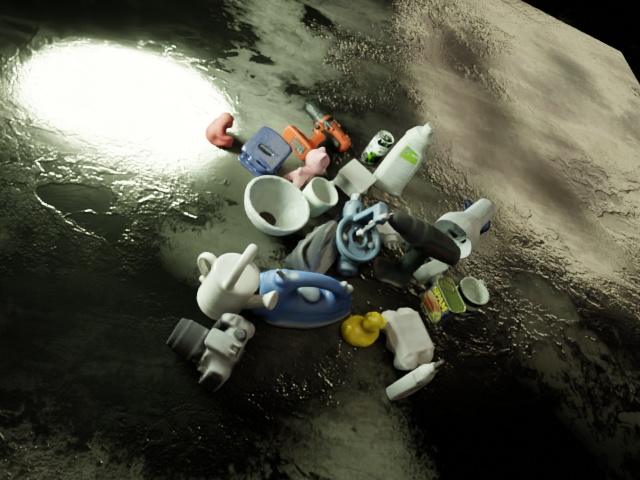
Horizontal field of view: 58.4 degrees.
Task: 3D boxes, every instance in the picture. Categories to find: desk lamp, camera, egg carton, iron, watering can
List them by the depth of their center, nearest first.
[{"bbox_3d":[-0.211,0.193,1.103,0.137,0.100,0.143,32,46,-7],"label":"camera"},{"bbox_3d":[-0.164,0.080,1.153,0.173,0.193,0.101,20,48,-18],"label":"watering can"},{"bbox_3d":[-0.016,0.115,1.256,0.259,0.141,0.118,9,53,-27],"label":"iron"},{"bbox_3d":[0.203,0.233,1.354,0.107,0.069,0.150,-6,60,-35],"label":"egg carton"},{"bbox_3d":[0.371,-0.018,1.549,0.118,0.213,0.204,48,46,8],"label":"desk lamp"}]

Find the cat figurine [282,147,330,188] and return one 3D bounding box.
[{"bbox_3d":[-0.025,-0.191,1.499,0.067,0.117,0.128,48,46,8],"label":"cat figurine"}]

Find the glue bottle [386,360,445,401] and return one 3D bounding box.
[{"bbox_3d":[0.216,0.298,1.241,0.078,0.173,0.037,-11,63,-37],"label":"glue bottle"}]

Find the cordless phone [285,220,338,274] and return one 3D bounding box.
[{"bbox_3d":[0.012,0.005,1.327,0.094,0.184,0.148,40,46,1],"label":"cordless phone"}]

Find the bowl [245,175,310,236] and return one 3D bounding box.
[{"bbox_3d":[-0.113,-0.071,1.383,0.168,0.074,0.167,17,50,-21],"label":"bowl"}]

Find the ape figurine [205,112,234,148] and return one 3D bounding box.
[{"bbox_3d":[-0.246,-0.285,1.450,0.076,0.092,0.077,11,52,-25],"label":"ape figurine"}]

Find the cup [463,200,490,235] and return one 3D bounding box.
[{"bbox_3d":[0.435,-0.051,1.697,0.092,0.094,0.117,1,57,-31],"label":"cup"}]

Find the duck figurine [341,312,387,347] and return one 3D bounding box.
[{"bbox_3d":[0.105,0.196,1.310,0.105,0.086,0.077,0,57,-32],"label":"duck figurine"}]

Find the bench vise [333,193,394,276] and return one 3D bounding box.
[{"bbox_3d":[0.092,-0.045,1.390,0.122,0.219,0.207,1,57,-31],"label":"bench vise"}]

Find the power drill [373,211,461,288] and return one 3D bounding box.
[{"bbox_3d":[0.222,0.029,1.424,0.230,0.208,0.075,18,49,-20],"label":"power drill"}]

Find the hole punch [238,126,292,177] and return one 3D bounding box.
[{"bbox_3d":[-0.139,-0.220,1.468,0.108,0.091,0.101,40,46,0],"label":"hole punch"}]
